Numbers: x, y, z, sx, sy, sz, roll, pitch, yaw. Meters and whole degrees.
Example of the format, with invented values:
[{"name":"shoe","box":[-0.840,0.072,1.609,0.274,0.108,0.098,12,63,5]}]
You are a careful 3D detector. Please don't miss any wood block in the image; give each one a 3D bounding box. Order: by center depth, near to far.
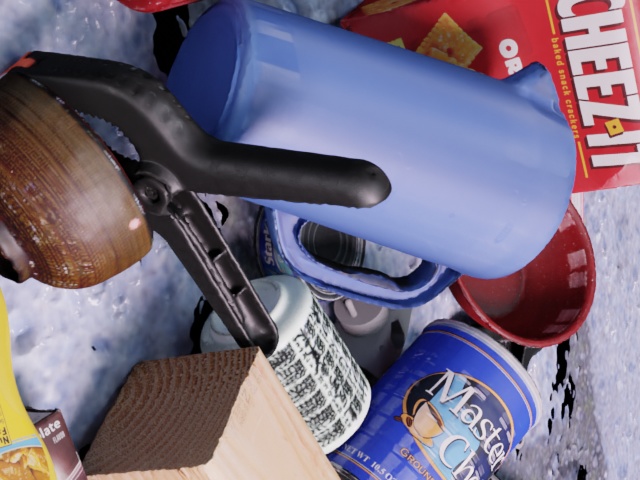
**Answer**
[{"name":"wood block","box":[-0.042,0.171,0.639,0.206,0.091,0.090,62,32,-31]}]

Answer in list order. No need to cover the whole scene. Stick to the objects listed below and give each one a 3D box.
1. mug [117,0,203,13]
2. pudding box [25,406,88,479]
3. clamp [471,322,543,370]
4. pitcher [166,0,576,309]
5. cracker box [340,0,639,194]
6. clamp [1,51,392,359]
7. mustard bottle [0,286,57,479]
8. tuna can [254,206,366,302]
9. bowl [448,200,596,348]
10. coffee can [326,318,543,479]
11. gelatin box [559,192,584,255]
[{"name":"mug","box":[-0.081,-0.188,0.605,0.081,0.093,0.117,-28,114,-42]},{"name":"pudding box","box":[-0.166,0.150,0.535,0.113,0.039,0.090,-36,116,-46]},{"name":"clamp","box":[0.171,0.079,0.962,0.120,0.039,0.171,61,43,-38]},{"name":"pitcher","box":[0.026,-0.053,0.663,0.242,0.145,0.149,14,69,-32]},{"name":"cracker box","box":[0.140,-0.113,0.778,0.072,0.214,0.164,-51,128,-52]},{"name":"clamp","box":[-0.080,-0.025,0.571,0.036,0.210,0.165,-56,174,-45]},{"name":"mustard bottle","box":[-0.167,0.103,0.471,0.096,0.058,0.191,-10,76,-49]},{"name":"tuna can","box":[-0.005,0.001,0.743,0.085,0.034,0.086,0,90,-51]},{"name":"bowl","box":[0.156,0.017,0.903,0.161,0.055,0.162,11,68,-29]},{"name":"coffee can","box":[0.070,0.137,0.727,0.140,0.103,0.102,-43,124,-25]},{"name":"gelatin box","box":[0.201,-0.030,0.971,0.030,0.073,0.089,0,90,-51]}]
